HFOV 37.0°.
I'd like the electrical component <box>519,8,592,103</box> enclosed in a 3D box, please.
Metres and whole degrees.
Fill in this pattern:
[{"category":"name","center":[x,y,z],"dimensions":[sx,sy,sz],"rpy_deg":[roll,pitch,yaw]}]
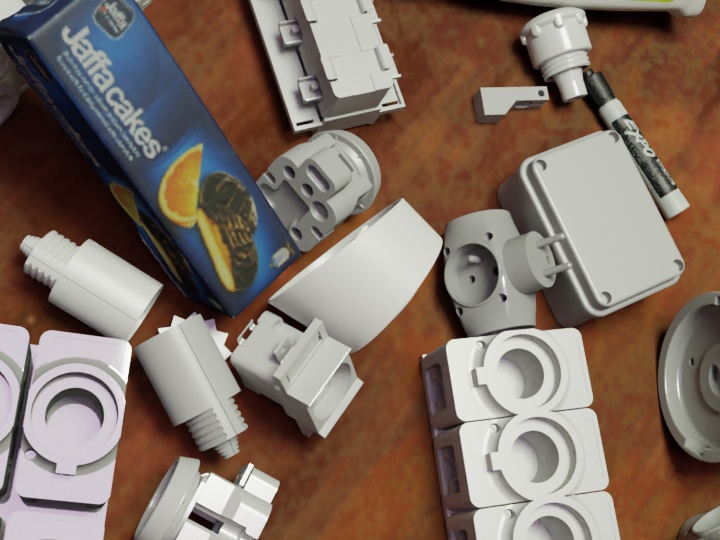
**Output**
[{"category":"electrical component","center":[0.142,-0.149,0.753],"dimensions":[0.048,0.048,0.062],"rpy_deg":[-16,87,-19]}]

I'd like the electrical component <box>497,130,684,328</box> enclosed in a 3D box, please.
[{"category":"electrical component","center":[0.153,-0.028,0.715],"dimensions":[0.078,0.057,0.113],"rpy_deg":[-22,82,-20]}]

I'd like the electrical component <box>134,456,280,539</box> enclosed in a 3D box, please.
[{"category":"electrical component","center":[-0.089,0.140,0.603],"dimensions":[0.057,0.058,0.078],"rpy_deg":[30,70,-9]}]

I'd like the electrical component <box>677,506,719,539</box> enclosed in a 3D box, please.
[{"category":"electrical component","center":[0.223,0.180,0.666],"dimensions":[0.079,0.077,0.044],"rpy_deg":[-29,84,-21]}]

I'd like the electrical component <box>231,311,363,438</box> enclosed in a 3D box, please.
[{"category":"electrical component","center":[-0.038,0.059,0.631],"dimensions":[0.064,0.081,0.042],"rpy_deg":[25,65,23]}]

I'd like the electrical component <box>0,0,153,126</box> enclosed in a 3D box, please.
[{"category":"electrical component","center":[-0.202,-0.147,0.625],"dimensions":[0.186,0.105,0.060],"rpy_deg":[-42,89,-21]}]

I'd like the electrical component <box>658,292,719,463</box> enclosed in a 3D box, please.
[{"category":"electrical component","center":[0.249,0.070,0.691],"dimensions":[0.060,0.108,0.108],"rpy_deg":[5,74,-20]}]

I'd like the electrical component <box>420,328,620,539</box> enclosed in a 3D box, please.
[{"category":"electrical component","center":[0.098,0.116,0.658],"dimensions":[0.089,0.061,0.150],"rpy_deg":[-4,76,-16]}]

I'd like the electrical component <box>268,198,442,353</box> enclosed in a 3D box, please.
[{"category":"electrical component","center":[0.000,0.000,0.645],"dimensions":[0.064,0.099,0.099],"rpy_deg":[39,69,-9]}]

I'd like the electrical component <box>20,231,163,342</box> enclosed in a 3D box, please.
[{"category":"electrical component","center":[-0.161,0.005,0.627],"dimensions":[0.081,0.043,0.043],"rpy_deg":[32,69,-5]}]

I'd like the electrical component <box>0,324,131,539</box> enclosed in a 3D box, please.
[{"category":"electrical component","center":[-0.189,0.126,0.577],"dimensions":[0.105,0.060,0.186],"rpy_deg":[9,73,-13]}]

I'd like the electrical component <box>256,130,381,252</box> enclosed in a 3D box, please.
[{"category":"electrical component","center":[-0.024,-0.052,0.668],"dimensions":[0.058,0.078,0.057],"rpy_deg":[50,48,1]}]

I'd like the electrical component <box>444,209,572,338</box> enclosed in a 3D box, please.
[{"category":"electrical component","center":[0.098,-0.001,0.684],"dimensions":[0.044,0.079,0.077],"rpy_deg":[5,69,-53]}]

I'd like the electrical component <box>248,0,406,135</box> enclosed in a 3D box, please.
[{"category":"electrical component","center":[-0.022,-0.158,0.700],"dimensions":[0.079,0.063,0.121],"rpy_deg":[-15,79,-19]}]

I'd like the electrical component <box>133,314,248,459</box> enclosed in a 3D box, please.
[{"category":"electrical component","center":[-0.093,0.071,0.620],"dimensions":[0.043,0.043,0.081],"rpy_deg":[-28,90,-20]}]
